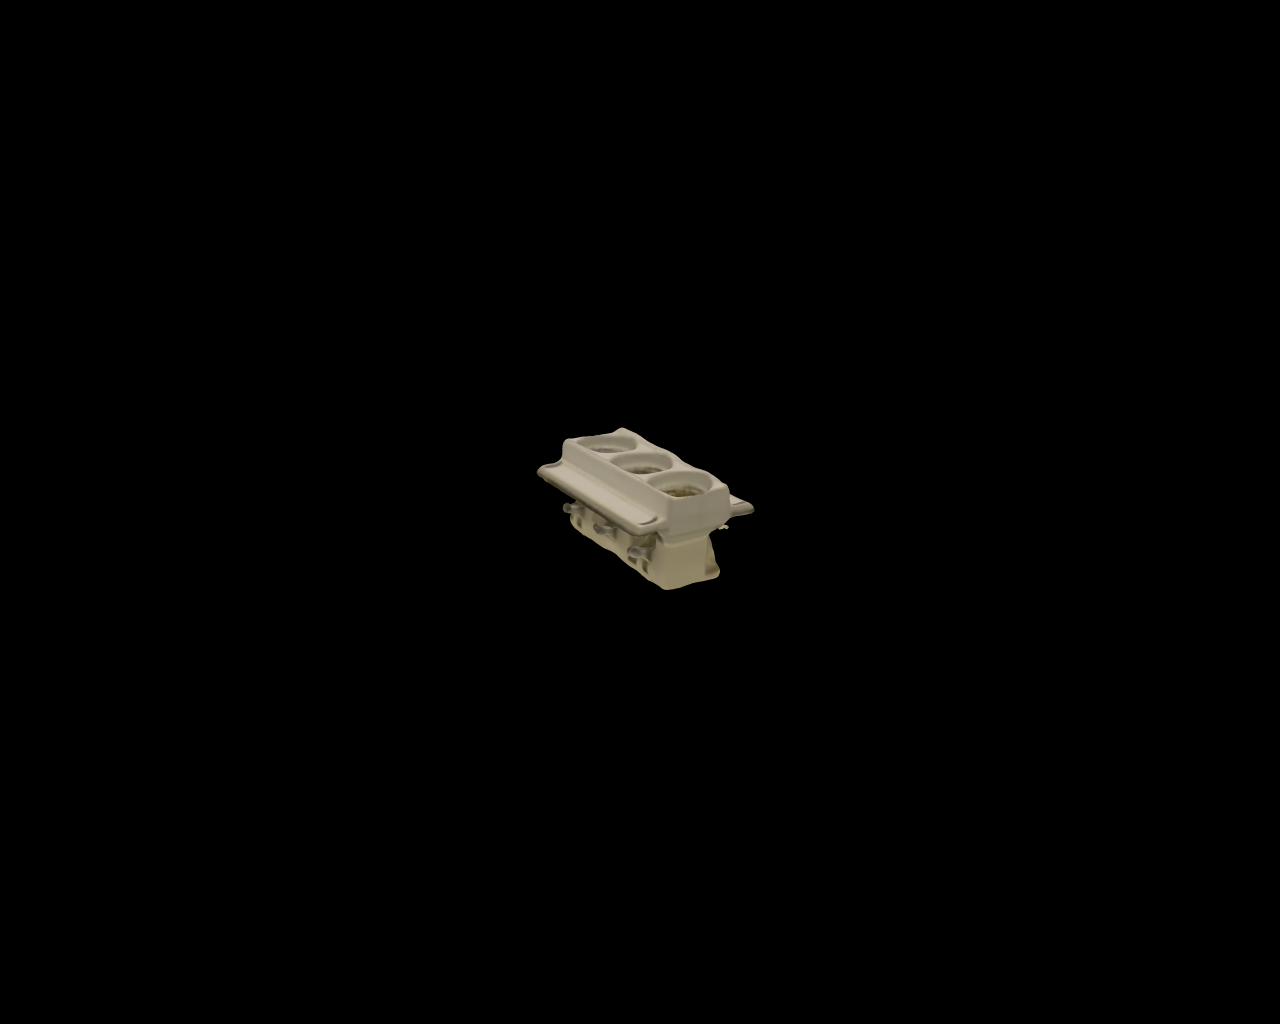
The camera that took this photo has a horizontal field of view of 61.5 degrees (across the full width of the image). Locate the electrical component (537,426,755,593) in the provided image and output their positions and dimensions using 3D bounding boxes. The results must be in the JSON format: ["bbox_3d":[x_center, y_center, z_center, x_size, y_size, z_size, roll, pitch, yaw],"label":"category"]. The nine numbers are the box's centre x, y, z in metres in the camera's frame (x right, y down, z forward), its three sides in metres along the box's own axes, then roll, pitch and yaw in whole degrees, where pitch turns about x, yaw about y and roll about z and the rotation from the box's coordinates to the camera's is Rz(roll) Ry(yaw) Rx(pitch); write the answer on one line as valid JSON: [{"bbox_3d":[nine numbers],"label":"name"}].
[{"bbox_3d":[0.001,-0.003,0.650,0.079,0.063,0.121,-13,26,-29],"label":"electrical component"}]
